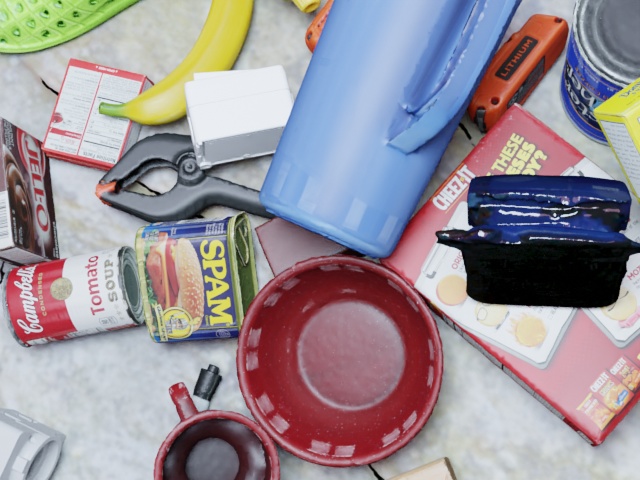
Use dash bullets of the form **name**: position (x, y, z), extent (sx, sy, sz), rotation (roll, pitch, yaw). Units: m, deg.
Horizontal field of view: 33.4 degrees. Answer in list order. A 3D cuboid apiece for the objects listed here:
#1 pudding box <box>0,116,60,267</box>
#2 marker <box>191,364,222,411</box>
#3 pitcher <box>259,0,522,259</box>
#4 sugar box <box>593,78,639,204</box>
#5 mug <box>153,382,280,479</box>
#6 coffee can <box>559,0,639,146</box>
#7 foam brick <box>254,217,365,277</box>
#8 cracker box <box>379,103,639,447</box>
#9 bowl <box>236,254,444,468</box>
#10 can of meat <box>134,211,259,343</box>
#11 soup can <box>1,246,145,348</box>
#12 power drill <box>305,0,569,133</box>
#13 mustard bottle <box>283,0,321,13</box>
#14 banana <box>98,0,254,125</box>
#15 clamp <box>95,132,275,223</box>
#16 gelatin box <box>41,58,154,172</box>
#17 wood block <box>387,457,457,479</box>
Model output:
- **pudding box**: position (-0.257, -0.037, 0.896), extent (0.039, 0.090, 0.113), rotation (-9, 78, 10)
- **marker**: position (-0.109, 0.158, 0.866), extent (0.020, 0.020, 0.121), rotation (21, 83, 13)
- **pitcher**: position (0.054, -0.112, 0.771), extent (0.145, 0.149, 0.243), rotation (24, 90, 18)
- **sugar box**: position (0.265, -0.036, 0.719), extent (0.093, 0.048, 0.176), rotation (-34, 110, -8)
- **mug**: position (-0.086, 0.163, 0.817), extent (0.093, 0.081, 0.117), rotation (-28, 91, -9)
- **coffee can**: position (0.237, -0.138, 0.805), extent (0.103, 0.140, 0.103), rotation (-2, 78, 9)
- **foam brick**: position (-0.006, 0.001, 0.864), extent (0.078, 0.053, 0.051), rotation (-27, 75, 2)
- **cracker box**: position (0.179, 0.027, 0.818), extent (0.214, 0.072, 0.164), rotation (41, 86, 16)
- **bowl**: position (0.019, 0.092, 0.831), extent (0.162, 0.055, 0.162), rotation (0, 90, 14)
- **can of meat**: position (-0.098, 0.032, 0.861), extent (0.084, 0.057, 0.102), rotation (-5, 98, 11)
- **soup can**: position (-0.200, 0.046, 0.880), extent (0.102, 0.068, 0.068), rotation (-11, 77, 6)
- **power drill**: position (0.106, -0.189, 0.879), extent (0.188, 0.057, 0.184), rotation (35, 86, 19)
- **mustard bottle**: position (-0.049, -0.276, 0.904), extent (0.096, 0.058, 0.192), rotation (-24, 76, -12)
- **banana**: position (-0.103, -0.166, 0.912), extent (0.069, 0.037, 0.197), rotation (39, 75, -14)
- **clamp**: position (-0.103, -0.067, 0.897), extent (0.171, 0.039, 0.120), rotation (-4, 70, -3)
- **gelatin box**: position (-0.193, -0.107, 0.930), extent (0.073, 0.030, 0.089), rotation (14, 82, 11)
- **wood block**: position (0.015, 0.241, 0.793), extent (0.206, 0.090, 0.091), rotation (-22, 77, 4)
